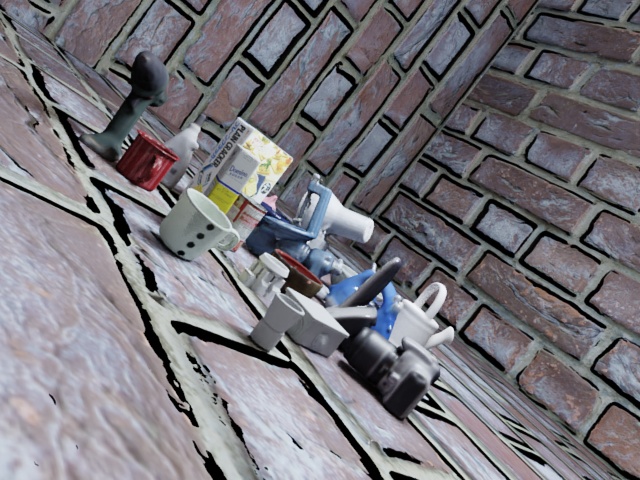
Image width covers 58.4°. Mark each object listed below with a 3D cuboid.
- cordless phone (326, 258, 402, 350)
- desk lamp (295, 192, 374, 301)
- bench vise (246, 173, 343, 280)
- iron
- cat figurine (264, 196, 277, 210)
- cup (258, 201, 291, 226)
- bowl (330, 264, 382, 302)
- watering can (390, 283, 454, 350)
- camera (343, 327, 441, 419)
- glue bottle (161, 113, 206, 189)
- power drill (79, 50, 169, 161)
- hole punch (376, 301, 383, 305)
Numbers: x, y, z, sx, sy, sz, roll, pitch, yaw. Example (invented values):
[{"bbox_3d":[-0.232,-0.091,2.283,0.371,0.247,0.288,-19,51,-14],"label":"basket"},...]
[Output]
[{"bbox_3d":[0.079,0.102,1.026,0.094,0.185,0.147,37,4,0],"label":"cordless phone"},{"bbox_3d":[0.012,0.005,1.333,0.202,0.213,0.118,39,4,21],"label":"desk lamp"},{"bbox_3d":[-0.024,-0.018,1.234,0.208,0.219,0.121,37,4,-12],"label":"bench vise"},{"bbox_3d":[0.109,0.139,1.175,0.119,0.141,0.257,36,4,-23],"label":"iron"},{"bbox_3d":[-0.156,-0.071,1.411,0.067,0.117,0.128,39,4,17],"label":"cat figurine"},{"bbox_3d":[-0.120,-0.021,1.328,0.117,0.095,0.092,39,4,16],"label":"cup"},{"bbox_3d":[0.085,0.132,1.513,0.167,0.074,0.167,37,4,-3],"label":"bowl"},{"bbox_3d":[0.223,0.182,1.292,0.173,0.194,0.100,35,5,-32],"label":"watering can"},{"bbox_3d":[0.114,0.193,0.909,0.136,0.101,0.143,38,4,10],"label":"camera"},{"bbox_3d":[-0.298,-0.199,1.230,0.078,0.173,0.037,37,4,-6],"label":"glue bottle"},{"bbox_3d":[-0.358,-0.254,1.086,0.076,0.208,0.229,37,4,-11],"label":"power drill"},{"bbox_3d":[0.148,0.182,1.381,0.101,0.091,0.108,37,4,-12],"label":"hole punch"}]
